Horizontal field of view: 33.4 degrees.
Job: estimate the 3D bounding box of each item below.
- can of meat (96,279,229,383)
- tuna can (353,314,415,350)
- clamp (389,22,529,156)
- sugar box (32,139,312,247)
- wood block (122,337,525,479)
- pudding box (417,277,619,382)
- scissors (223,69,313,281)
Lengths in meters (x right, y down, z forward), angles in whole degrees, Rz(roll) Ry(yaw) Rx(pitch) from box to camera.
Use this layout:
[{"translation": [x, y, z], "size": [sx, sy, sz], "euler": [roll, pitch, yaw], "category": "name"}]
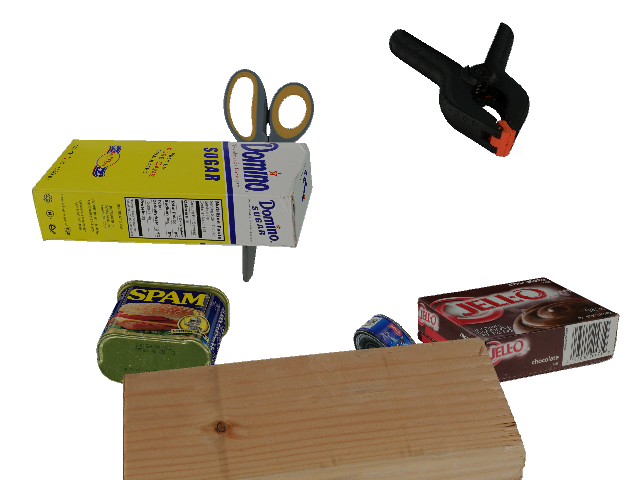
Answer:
[{"translation": [-0.135, 0.082, 0.920], "size": [0.102, 0.057, 0.084], "euler": [5, 29, 4], "category": "can of meat"}, {"translation": [0.079, 0.132, 1.272], "size": [0.033, 0.086, 0.086], "euler": [-36, 17, -25], "category": "tuna can"}, {"translation": [0.128, -0.142, 0.957], "size": [0.120, 0.039, 0.171], "euler": [-4, 44, -2], "category": "clamp"}, {"translation": [-0.098, -0.035, 0.737], "size": [0.176, 0.048, 0.093], "euler": [-1, 28, 7], "category": "sugar box"}, {"translation": [-0.002, 0.124, 0.597], "size": [0.206, 0.090, 0.091], "euler": [-5, 39, -6], "category": "wood block"}, {"translation": [0.138, 0.061, 0.755], "size": [0.113, 0.039, 0.090], "euler": [-6, 18, -23], "category": "pudding box"}, {"translation": [-0.044, -0.067, 1.030], "size": [0.096, 0.202, 0.016], "euler": [-10, 3, -7], "category": "scissors"}]
